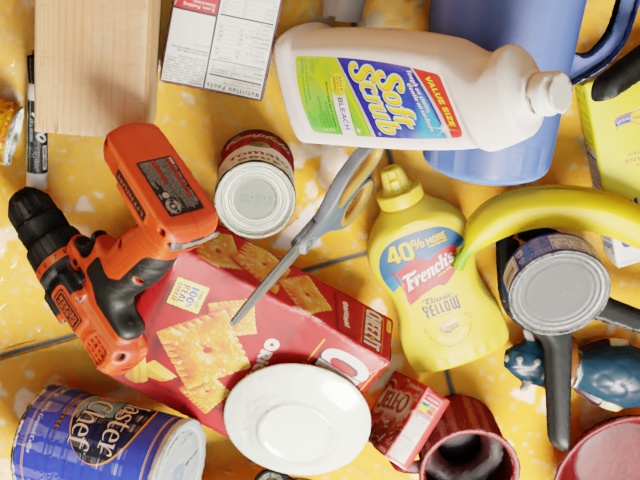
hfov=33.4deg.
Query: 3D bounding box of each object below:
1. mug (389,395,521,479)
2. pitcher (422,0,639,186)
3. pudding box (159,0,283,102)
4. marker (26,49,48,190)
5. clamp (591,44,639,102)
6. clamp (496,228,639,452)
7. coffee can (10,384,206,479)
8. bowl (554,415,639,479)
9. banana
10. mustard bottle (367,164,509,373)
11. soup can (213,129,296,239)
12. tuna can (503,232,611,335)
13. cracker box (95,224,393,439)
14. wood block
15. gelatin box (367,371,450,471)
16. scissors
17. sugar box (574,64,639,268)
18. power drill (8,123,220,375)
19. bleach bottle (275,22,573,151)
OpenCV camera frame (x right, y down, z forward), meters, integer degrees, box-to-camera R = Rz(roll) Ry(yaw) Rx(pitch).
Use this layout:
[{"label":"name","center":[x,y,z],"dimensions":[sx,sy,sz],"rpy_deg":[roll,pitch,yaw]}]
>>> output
[{"label":"mug","center":[0.122,0.200,1.005],"dimensions":[0.117,0.081,0.093],"rpy_deg":[-4,110,-1]},{"label":"pitcher","center":[0.158,-0.171,0.852],"dimensions":[0.149,0.144,0.243],"rpy_deg":[23,119,37]},{"label":"pudding box","center":[-0.079,-0.178,0.882],"dimensions":[0.090,0.039,0.113],"rpy_deg":[11,111,-7]},{"label":"marker","center":[-0.241,-0.102,0.911],"dimensions":[0.020,0.020,0.121],"rpy_deg":[4,109,-5]},{"label":"clamp","center":[0.275,-0.152,0.847],"dimensions":[0.120,0.039,0.171],"rpy_deg":[25,80,-41]},{"label":"clamp","center":[0.233,0.061,0.957],"dimensions":[0.164,0.036,0.210],"rpy_deg":[-29,89,-5]},{"label":"coffee can","center":[-0.187,0.193,0.951],"dimensions":[0.140,0.102,0.103],"rpy_deg":[11,110,18]},{"label":"bowl","center":[0.298,0.229,1.039],"dimensions":[0.162,0.055,0.162],"rpy_deg":[-1,110,-3]},{"label":"banana","center":[0.209,-0.015,0.915],"dimensions":[0.198,0.037,0.069],"rpy_deg":[-3,115,0]},{"label":"mustard bottle","center":[0.095,0.020,0.952],"dimensions":[0.096,0.058,0.191],"rpy_deg":[-19,109,10]},{"label":"soup can","center":[-0.054,-0.048,0.896],"dimensions":[0.068,0.102,0.068],"rpy_deg":[-1,110,-2]},{"label":"tuna can","center":[0.199,0.037,0.901],"dimensions":[0.086,0.034,0.086],"rpy_deg":[-1,122,-2]},{"label":"cracker box","center":[-0.068,0.094,0.944],"dimensions":[0.213,0.072,0.164],"rpy_deg":[30,121,-12]},{"label":"wood block","center":[-0.173,-0.192,0.845],"dimensions":[0.090,0.090,0.206],"rpy_deg":[5,110,-4]},{"label":"gelatin box","center":[0.074,0.162,0.976],"dimensions":[0.030,0.089,0.073],"rpy_deg":[35,84,-15]},{"label":"scissors","center":[-0.006,0.001,0.900],"dimensions":[0.016,0.096,0.201],"rpy_deg":[33,80,18]},{"label":"sugar box","center":[0.285,-0.070,0.936],"dimensions":[0.093,0.048,0.176],"rpy_deg":[-16,109,3]},{"label":"power drill","center":[-0.170,-0.007,0.850],"dimensions":[0.184,0.057,0.188],"rpy_deg":[53,132,13]},{"label":"bleach bottle","center":[0.076,-0.119,0.810],"dimensions":[0.067,0.251,0.102],"rpy_deg":[-28,114,-38]}]
